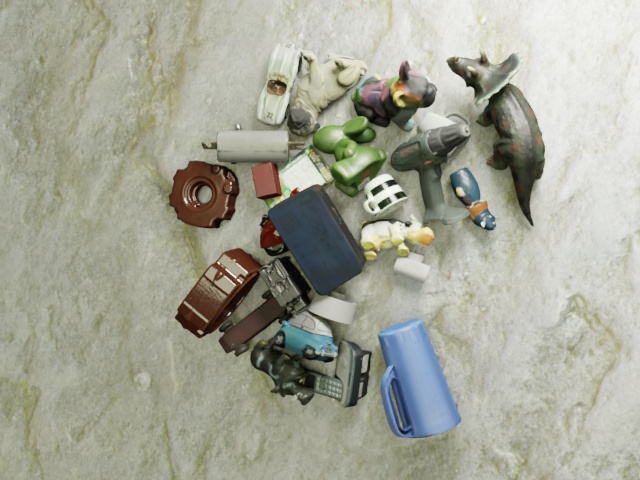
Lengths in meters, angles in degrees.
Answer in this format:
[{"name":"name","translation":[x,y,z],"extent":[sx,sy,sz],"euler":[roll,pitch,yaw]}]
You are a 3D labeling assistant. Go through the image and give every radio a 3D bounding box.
[{"name":"radio","translation":[-0.002,-0.004,1.200],"extent":[0.131,0.073,0.229],"euler":[-30,99,18]}]

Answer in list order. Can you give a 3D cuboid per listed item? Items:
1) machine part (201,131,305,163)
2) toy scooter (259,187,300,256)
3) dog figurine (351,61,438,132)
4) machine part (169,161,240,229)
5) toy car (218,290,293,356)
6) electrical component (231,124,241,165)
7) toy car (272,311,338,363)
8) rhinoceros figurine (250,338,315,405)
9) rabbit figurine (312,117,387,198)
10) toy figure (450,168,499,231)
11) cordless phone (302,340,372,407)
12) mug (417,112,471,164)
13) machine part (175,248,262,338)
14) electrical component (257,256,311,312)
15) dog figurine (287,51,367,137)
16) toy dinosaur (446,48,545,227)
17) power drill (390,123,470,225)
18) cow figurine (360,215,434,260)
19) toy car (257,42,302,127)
[{"name":"machine part","translation":[-0.158,-0.221,1.279],"extent":[0.243,0.079,0.079],"euler":[-1,91,-1]},{"name":"toy scooter","translation":[-0.071,-0.047,1.277],"extent":[0.184,0.075,0.135],"euler":[-20,101,9]},{"name":"dog figurine","translation":[0.154,-0.317,1.162],"extent":[0.192,0.219,0.108],"euler":[15,91,10]},{"name":"machine part","translation":[-0.290,-0.113,1.336],"extent":[0.180,0.056,0.179],"euler":[0,92,12]},{"name":"toy car","translation":[-0.159,0.203,1.319],"extent":[0.202,0.053,0.089],"euler":[-39,79,5]},{"name":"electrical component","translation":[-0.208,-0.239,1.334],"extent":[0.063,0.021,0.094],"euler":[-15,89,12]},{"name":"toy car","translation":[-0.028,0.218,1.248],"extent":[0.162,0.109,0.103],"euler":[10,83,46]},{"name":"rhinoceros figurine","translation":[-0.091,0.313,1.277],"extent":[0.191,0.073,0.112],"euler":[33,97,26]},{"name":"rabbit figurine","translation":[0.059,-0.212,1.237],"extent":[0.159,0.121,0.170],"euler":[-45,69,4]},{"name":"toy figure","translation":[0.346,-0.088,1.209],"extent":[0.064,0.058,0.154],"euler":[-25,84,-7]},{"name":"cordless phone","translation":[0.022,0.304,1.280],"extent":[0.184,0.088,0.146],"euler":[8,94,30]},{"name":"mug","translation":[0.280,-0.245,1.211],"extent":[0.107,0.080,0.109],"euler":[39,89,13]},{"name":"machine part","translation":[-0.230,0.122,1.255],"extent":[0.087,0.201,0.201],"euler":[39,98,6]},{"name":"electrical component","translation":[-0.076,0.106,1.269],"extent":[0.058,0.115,0.134],"euler":[-35,85,14]},{"name":"dog figurine","translation":[0.015,-0.334,1.263],"extent":[0.172,0.121,0.190],"euler":[8,114,1]},{"name":"toy dinosaur","translation":[0.407,-0.225,1.128],"extent":[0.131,0.192,0.404],"euler":[-24,86,13]},{"name":"power drill","translation":[0.256,-0.137,1.165],"extent":[0.086,0.232,0.207],"euler":[-33,107,-28]},{"name":"cow figurine","translation":[0.175,-0.015,1.236],"extent":[0.167,0.068,0.098],"euler":[-9,45,12]},{"name":"toy car","translation":[-0.098,-0.374,1.291],"extent":[0.074,0.056,0.201],"euler":[17,95,11]}]
